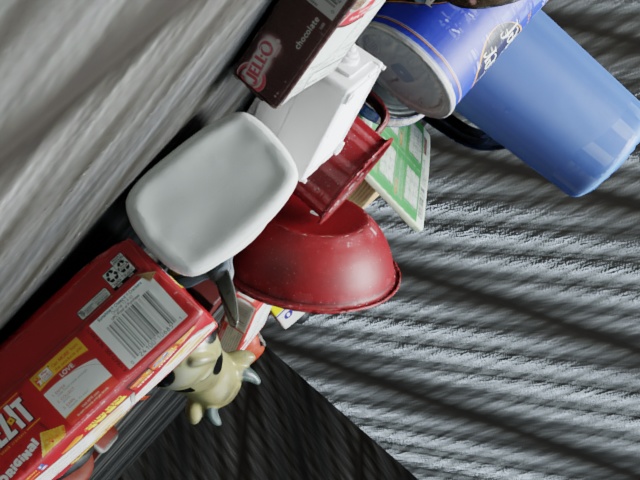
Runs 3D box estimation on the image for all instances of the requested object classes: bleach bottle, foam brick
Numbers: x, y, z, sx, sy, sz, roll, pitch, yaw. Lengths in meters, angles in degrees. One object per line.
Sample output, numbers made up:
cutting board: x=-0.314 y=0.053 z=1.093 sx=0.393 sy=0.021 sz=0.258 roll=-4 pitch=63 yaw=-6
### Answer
bleach bottle: x=-0.074 y=-0.015 z=0.731 sx=0.102 sy=0.068 sz=0.251 roll=-41 pitch=179 yaw=-9
foam brick: x=-0.109 y=0.039 z=0.998 sx=0.051 sy=0.053 sz=0.078 roll=-48 pitch=177 yaw=-26

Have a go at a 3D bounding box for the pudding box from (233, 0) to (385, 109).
pudding box: x=0.008 y=-0.135 z=0.606 sx=0.114 sy=0.039 sz=0.089 roll=-49 pitch=179 yaw=33

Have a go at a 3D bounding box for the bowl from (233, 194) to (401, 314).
bowl: x=-0.006 y=0.001 z=0.921 sx=0.161 sy=0.162 sz=0.055 roll=-45 pitch=146 yaw=-59

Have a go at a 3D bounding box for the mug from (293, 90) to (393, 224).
mug: x=0.007 y=-0.082 z=0.874 sx=0.117 sy=0.081 sz=0.093 roll=-48 pitch=177 yaw=-17

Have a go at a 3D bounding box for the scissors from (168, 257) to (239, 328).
scissors: x=-0.093 y=0.034 z=0.860 sx=0.096 sy=0.016 sz=0.201 roll=-38 pitch=-156 yaw=21

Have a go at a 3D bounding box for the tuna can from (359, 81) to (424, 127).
tuna can: x=0.065 y=-0.142 z=0.928 sx=0.086 sy=0.086 sz=0.034 roll=-48 pitch=179 yaw=-13

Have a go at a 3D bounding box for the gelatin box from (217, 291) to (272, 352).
gelatin box: x=-0.071 y=0.069 z=1.049 sx=0.073 sy=0.030 sz=0.089 roll=-52 pitch=170 yaw=-50

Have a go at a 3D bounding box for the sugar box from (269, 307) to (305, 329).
sugar box: x=-0.036 y=0.026 z=1.143 sx=0.093 sy=0.048 sz=0.176 roll=-41 pitch=151 yaw=-5

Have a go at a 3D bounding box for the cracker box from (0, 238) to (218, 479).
cracker box: x=-0.152 y=0.085 z=0.697 sx=0.164 sy=0.072 sz=0.214 roll=-43 pitch=178 yaw=-7

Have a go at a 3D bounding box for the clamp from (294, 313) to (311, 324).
clamp: x=-0.017 y=-0.007 z=1.282 sx=0.036 sy=0.165 sz=0.210 roll=32 pitch=95 yaw=-42

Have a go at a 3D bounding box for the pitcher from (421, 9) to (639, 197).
pitcher: x=0.180 y=-0.148 z=1.011 sx=0.145 sy=0.243 sz=0.149 roll=-50 pitch=-179 yaw=1

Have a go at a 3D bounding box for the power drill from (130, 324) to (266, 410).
power drill: x=-0.153 y=0.136 z=1.137 sx=0.185 sy=0.057 sz=0.187 roll=-41 pitch=163 yaw=16

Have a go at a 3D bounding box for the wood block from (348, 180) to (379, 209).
wood block: x=0.036 y=-0.090 z=1.145 sx=0.090 sy=0.091 sz=0.206 roll=-50 pitch=177 yaw=20

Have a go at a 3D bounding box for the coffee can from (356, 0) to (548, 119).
coffee can: x=0.109 y=-0.184 z=0.869 sx=0.140 sy=0.103 sz=0.103 roll=-49 pitch=177 yaw=-12
